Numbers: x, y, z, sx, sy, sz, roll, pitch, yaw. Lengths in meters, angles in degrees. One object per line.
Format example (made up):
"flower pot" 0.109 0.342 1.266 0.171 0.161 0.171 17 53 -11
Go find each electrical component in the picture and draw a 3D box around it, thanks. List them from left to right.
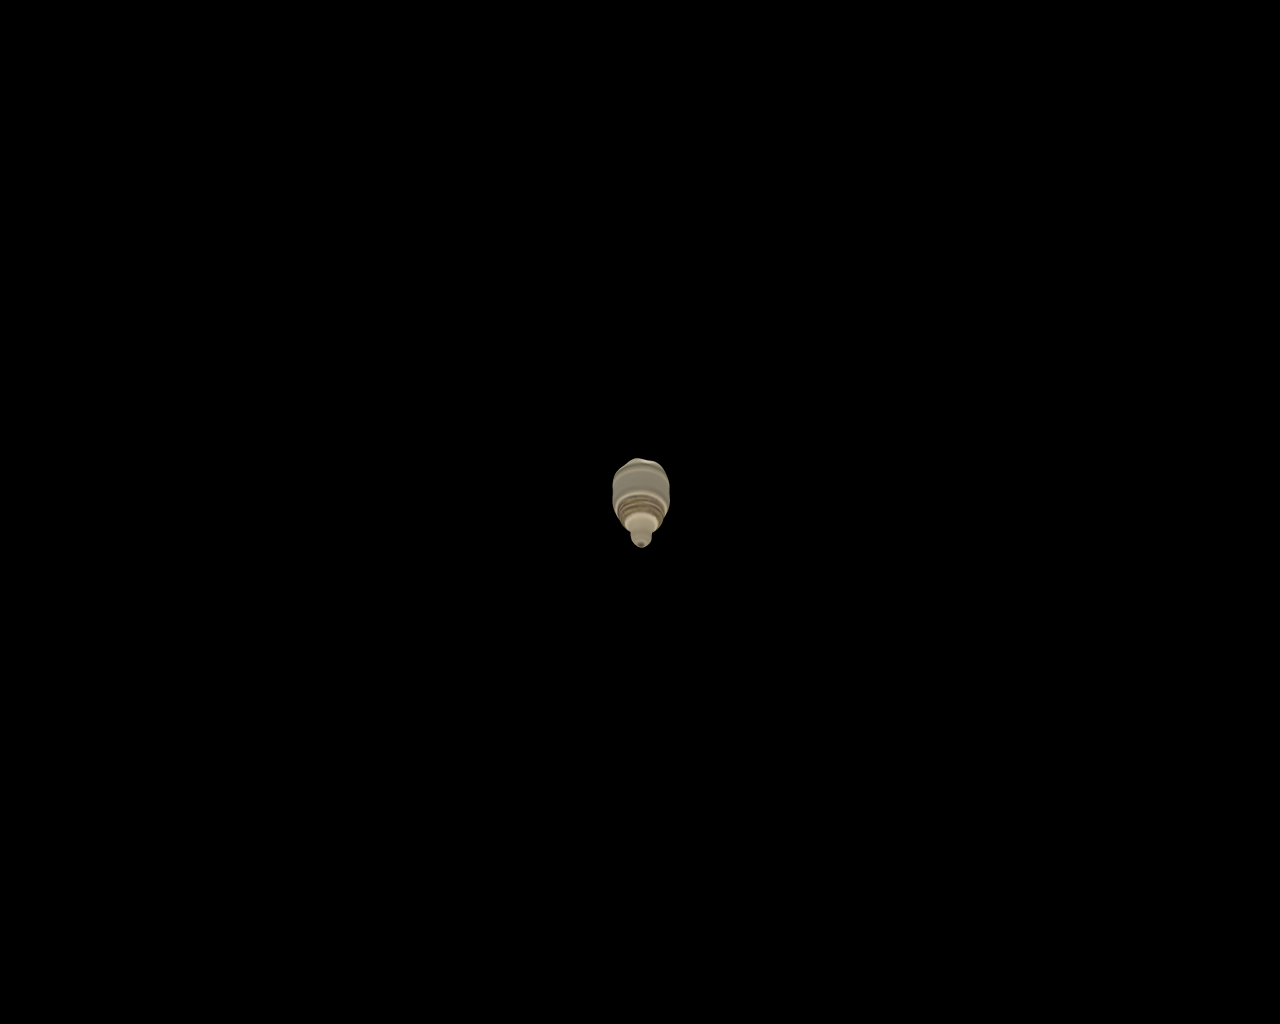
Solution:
"electrical component" 0.001 -0.003 0.650 0.035 0.061 0.035 0 -43 0
